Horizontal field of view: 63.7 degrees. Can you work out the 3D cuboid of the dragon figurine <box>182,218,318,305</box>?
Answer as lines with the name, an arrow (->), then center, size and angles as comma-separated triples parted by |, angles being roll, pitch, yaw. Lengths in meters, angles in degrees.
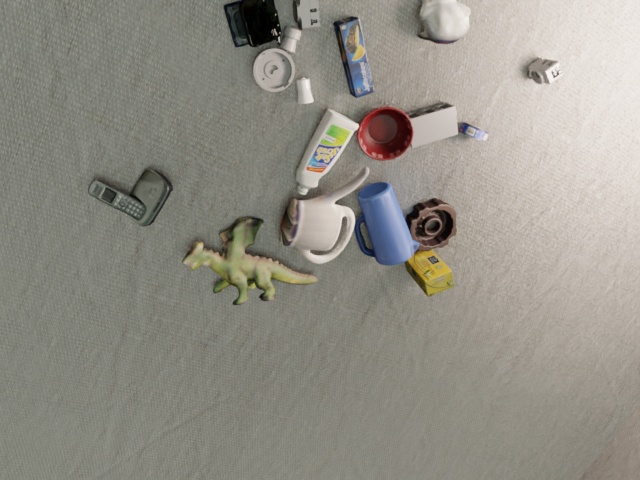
dragon figurine -> -0.202, 0.052, 1.531 | 0.412, 0.123, 0.239 | -9, 109, -23

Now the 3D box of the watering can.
watering can -> 0.005, -0.076, 1.516 | 0.224, 0.106, 0.341 | 8, 120, -20

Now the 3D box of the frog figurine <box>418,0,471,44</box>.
frog figurine -> 0.333, -0.610, 1.370 | 0.137, 0.126, 0.155 | 2, 128, 3
